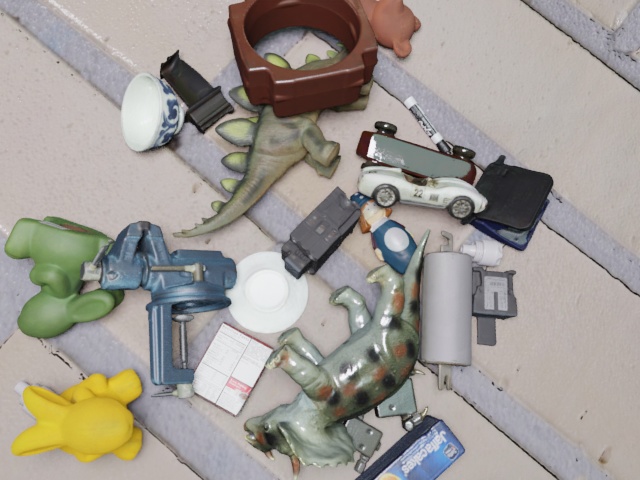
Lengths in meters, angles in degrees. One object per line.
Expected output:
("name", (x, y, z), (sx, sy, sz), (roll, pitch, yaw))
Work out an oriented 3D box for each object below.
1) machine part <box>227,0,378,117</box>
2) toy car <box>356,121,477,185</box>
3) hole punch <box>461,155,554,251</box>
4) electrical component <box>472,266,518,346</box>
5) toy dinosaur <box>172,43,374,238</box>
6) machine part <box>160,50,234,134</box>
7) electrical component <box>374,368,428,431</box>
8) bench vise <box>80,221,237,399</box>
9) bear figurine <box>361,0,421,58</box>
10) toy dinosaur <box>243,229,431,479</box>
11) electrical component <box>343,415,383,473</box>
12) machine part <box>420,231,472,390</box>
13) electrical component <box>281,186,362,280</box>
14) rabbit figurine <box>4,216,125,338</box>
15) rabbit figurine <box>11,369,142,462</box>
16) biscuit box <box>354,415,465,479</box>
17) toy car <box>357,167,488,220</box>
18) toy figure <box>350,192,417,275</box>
("machine part", (-0.028, -0.293, 0.813), (0.201, 0.087, 0.201), (-14, 65, -10))
("toy car", (0.160, -0.131, 0.892), (0.202, 0.053, 0.089), (16, 97, 0))
("hole punch", (0.310, -0.056, 0.882), (0.116, 0.092, 0.142), (24, 77, 32))
("electrical component", (0.268, 0.105, 0.851), (0.075, 0.047, 0.119), (9, 75, -3))
("toy dinosaur", (-0.055, -0.174, 0.861), (0.199, 0.105, 0.471), (25, 67, 8))
("machine part", (-0.213, -0.247, 0.892), (0.084, 0.039, 0.139), (-39, 85, -6))
("electrical component", (0.119, 0.232, 0.807), (0.078, 0.045, 0.102), (0, 77, -7))
("bench vise", (-0.214, 0.097, 0.744), (0.223, 0.129, 0.240), (9, 69, -46))
("bear figurine", (0.082, -0.402, 0.911), (0.196, 0.131, 0.120), (23, 63, 7))
("toy dinosaur", (0.059, 0.169, 0.762), (0.405, 0.131, 0.192), (-36, 96, -9))
("electrical component", (0.061, 0.292, 0.800), (0.063, 0.021, 0.094), (28, 76, 2))
("machine part", (0.196, 0.106, 0.828), (0.079, 0.079, 0.243), (5, 75, -4))
("electrical component", (-0.002, -0.002, 0.815), (0.058, 0.115, 0.134), (41, 77, 9))
("rabbit figurine", (-0.369, 0.064, 0.783), (0.159, 0.121, 0.170), (17, 94, -8))
("rabbit figurine", (-0.297, 0.225, 0.689), (0.162, 0.173, 0.122), (15, 75, -28))
("biscuit box", (0.111, 0.340, 0.773), (0.203, 0.063, 0.059), (-37, 84, -12))
("toy car", (0.158, -0.076, 0.835), (0.202, 0.073, 0.056), (9, 111, 2))
("toy figure", (0.102, -0.018, 0.860), (0.064, 0.058, 0.154), (-29, 78, -39))
